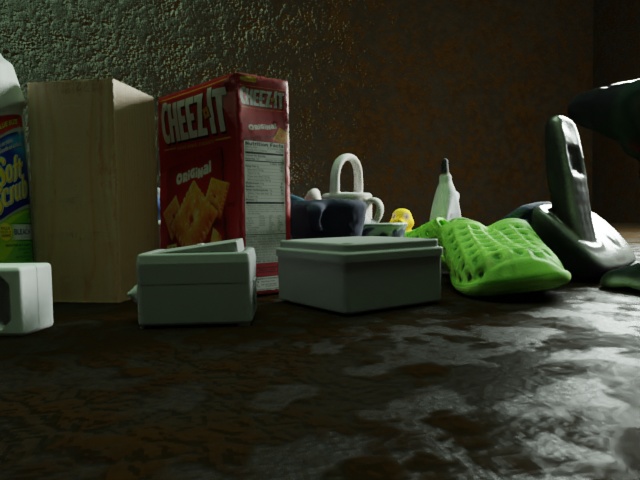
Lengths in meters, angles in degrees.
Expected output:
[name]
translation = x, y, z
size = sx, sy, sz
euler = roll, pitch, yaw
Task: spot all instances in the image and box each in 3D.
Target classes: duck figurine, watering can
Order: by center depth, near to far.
[watering can]
translation = 0.045, -0.071, 1.118
size = 0.172, 0.194, 0.101
euler = 0, 3, 18
[duck figurine]
translation = 0.168, -0.021, 1.155
size = 0.077, 0.086, 0.105
euler = 0, 3, 24

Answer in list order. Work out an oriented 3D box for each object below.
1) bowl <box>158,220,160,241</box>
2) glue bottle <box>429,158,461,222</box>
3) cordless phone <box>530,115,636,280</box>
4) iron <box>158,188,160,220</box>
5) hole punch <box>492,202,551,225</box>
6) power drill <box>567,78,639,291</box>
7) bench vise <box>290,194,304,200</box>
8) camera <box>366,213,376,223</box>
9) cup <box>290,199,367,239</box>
[bowl]
translation = -0.245, 0.007, 0.836
size = 0.167, 0.075, 0.167
euler = -1, 3, 0
[glue bottle]
translation = 0.225, -0.059, 1.023
size = 0.037, 0.173, 0.078
euler = 1, 4, 41
[cordless phone]
translation = 0.308, -0.050, 0.673
size = 0.093, 0.185, 0.148
euler = 2, 4, 42
[iron]
translation = -0.321, -0.030, 0.943
size = 0.259, 0.141, 0.118
euler = -2, 3, -15
[hole punch]
translation = 0.319, -0.014, 0.904
size = 0.109, 0.091, 0.100
euler = -3, 3, -29
[power drill]
translation = 0.322, -0.056, 0.546
size = 0.076, 0.208, 0.229
euler = -2, 3, -19
[bench vise]
translation = -0.093, -0.071, 0.901
size = 0.122, 0.220, 0.207
euler = -2, 3, -24
[camera]
translation = 0.046, -0.017, 0.962
size = 0.137, 0.101, 0.142
euler = -3, 4, -38
[cup]
translation = 0.006, 0.002, 0.639
size = 0.091, 0.095, 0.118
euler = -1, 3, 10
